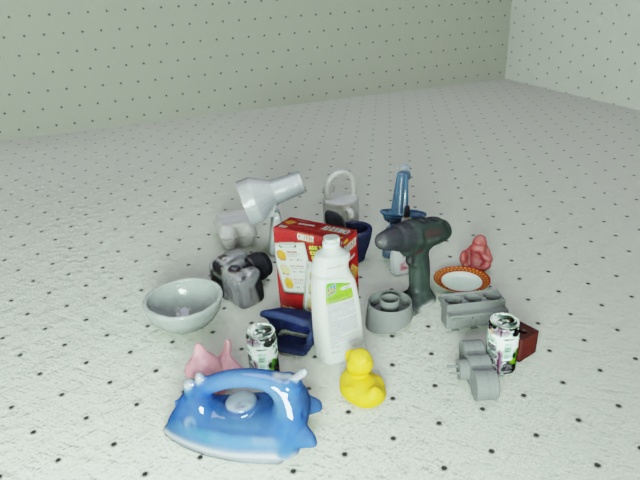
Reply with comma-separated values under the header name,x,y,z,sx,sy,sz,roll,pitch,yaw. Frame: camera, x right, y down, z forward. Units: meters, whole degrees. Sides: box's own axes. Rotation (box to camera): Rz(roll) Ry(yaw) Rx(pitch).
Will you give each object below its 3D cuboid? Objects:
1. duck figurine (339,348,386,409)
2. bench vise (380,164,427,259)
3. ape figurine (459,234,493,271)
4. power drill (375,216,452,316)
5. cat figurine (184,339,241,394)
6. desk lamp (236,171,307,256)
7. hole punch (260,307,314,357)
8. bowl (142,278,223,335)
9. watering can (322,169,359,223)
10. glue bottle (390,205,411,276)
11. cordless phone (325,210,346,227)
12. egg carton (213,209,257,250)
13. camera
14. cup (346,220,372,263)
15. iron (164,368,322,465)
name,x,y,z,sx,sy,sz,roll,pitch,yaw
duck figurine,0.073,0.231,0.988,0.078,0.086,0.104,-14,27,-21
bench vise,0.215,-0.070,1.453,0.121,0.220,0.207,-1,25,3
ape figurine,0.378,0.030,1.374,0.077,0.092,0.076,21,34,40
power drill,0.197,0.048,1.218,0.075,0.208,0.230,20,34,39
cat figurine,-0.187,0.223,0.993,0.067,0.118,0.128,9,28,24
desk lamp,-0.109,-0.071,1.493,0.203,0.214,0.117,-7,26,-8
hole punch,-0.056,0.164,1.137,0.108,0.091,0.101,9,28,23
bowl,-0.284,0.150,1.209,0.167,0.075,0.167,-2,25,1
watering can,0.051,-0.100,1.563,0.101,0.194,0.172,-24,32,-37
glue bottle,0.204,-0.002,1.364,0.078,0.173,0.037,-16,28,-26
cordless phone,0.012,0.005,1.355,0.147,0.185,0.094,16,31,34
egg carton,-0.235,-0.032,1.592,0.107,0.069,0.150,-12,27,-18
camera,-0.171,0.073,1.329,0.137,0.101,0.142,-22,32,-35
cup,0.074,0.011,1.441,0.118,0.095,0.091,-8,26,-11
iron,-0.130,0.255,0.893,0.258,0.141,0.118,0,26,5
